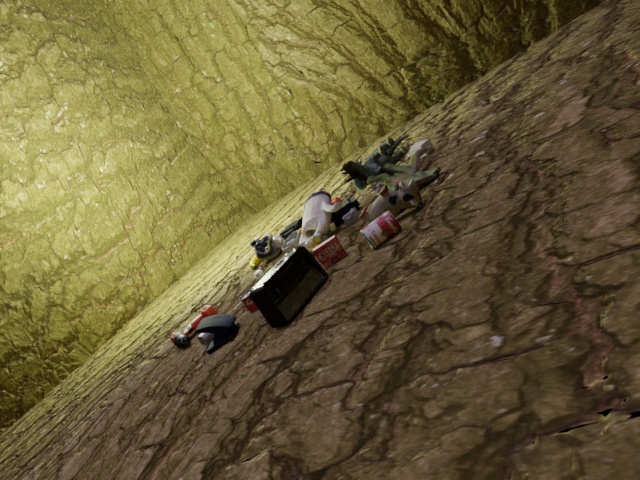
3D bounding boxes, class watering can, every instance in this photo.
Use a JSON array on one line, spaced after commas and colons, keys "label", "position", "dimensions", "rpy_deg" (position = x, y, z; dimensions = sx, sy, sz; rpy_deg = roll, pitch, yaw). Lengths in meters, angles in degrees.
[{"label": "watering can", "position": [0.006, -0.100, 1.980], "dimensions": [0.340, 0.103, 0.230], "rpy_deg": [-51, 26, 45]}]

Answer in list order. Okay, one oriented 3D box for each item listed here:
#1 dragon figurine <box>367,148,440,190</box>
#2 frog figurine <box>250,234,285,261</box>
[{"label": "dragon figurine", "position": [0.330, -0.226, 1.851], "dimensions": [0.416, 0.120, 0.244], "rpy_deg": [-42, 30, -23]}, {"label": "frog figurine", "position": [-0.217, 0.037, 2.332], "dimensions": [0.136, 0.125, 0.158], "rpy_deg": [-41, -27, 15]}]
